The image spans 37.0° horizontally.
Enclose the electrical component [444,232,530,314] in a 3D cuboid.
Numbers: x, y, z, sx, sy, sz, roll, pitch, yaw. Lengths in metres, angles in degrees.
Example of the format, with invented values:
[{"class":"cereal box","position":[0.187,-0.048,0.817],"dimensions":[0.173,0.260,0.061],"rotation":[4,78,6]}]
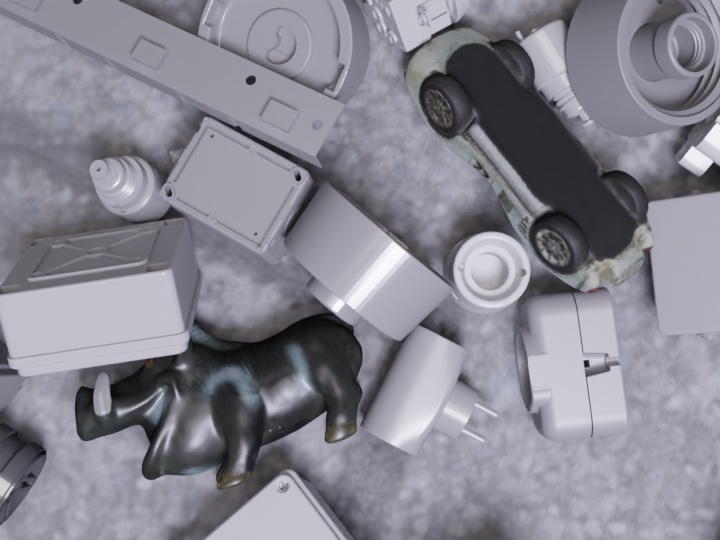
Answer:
[{"class":"electrical component","position":[0.085,0.001,0.713],"dimensions":[0.055,0.047,0.055],"rotation":[0,87,0]}]

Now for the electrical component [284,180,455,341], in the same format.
[{"class":"electrical component","position":[0.000,0.000,0.686],"dimensions":[0.108,0.108,0.060],"rotation":[40,94,2]}]

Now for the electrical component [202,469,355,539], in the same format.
[{"class":"electrical component","position":[-0.049,0.203,0.683],"dimensions":[0.109,0.056,0.108],"rotation":[-40,67,-2]}]

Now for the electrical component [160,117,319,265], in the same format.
[{"class":"electrical component","position":[-0.083,-0.053,0.713],"dimensions":[0.096,0.061,0.061],"rotation":[29,86,10]}]

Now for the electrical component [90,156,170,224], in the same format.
[{"class":"electrical component","position":[-0.153,-0.056,0.705],"dimensions":[0.040,0.078,0.040],"rotation":[-3,79,13]}]

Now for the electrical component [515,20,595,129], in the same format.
[{"class":"electrical component","position":[0.135,-0.131,0.724],"dimensions":[0.040,0.040,0.078],"rotation":[-31,88,-2]}]

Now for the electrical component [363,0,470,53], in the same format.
[{"class":"electrical component","position":[0.040,-0.180,0.720],"dimensions":[0.055,0.066,0.048],"rotation":[-30,124,-9]}]

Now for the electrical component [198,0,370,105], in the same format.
[{"class":"electrical component","position":[-0.045,-0.147,0.710],"dimensions":[0.108,0.060,0.108],"rotation":[3,98,20]}]

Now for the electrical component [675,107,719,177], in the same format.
[{"class":"electrical component","position":[0.258,-0.088,0.711],"dimensions":[0.057,0.058,0.078],"rotation":[35,110,-2]}]

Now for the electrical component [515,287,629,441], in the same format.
[{"class":"electrical component","position":[0.136,0.062,0.707],"dimensions":[0.059,0.053,0.095],"rotation":[-7,87,0]}]

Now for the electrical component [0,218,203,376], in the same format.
[{"class":"electrical component","position":[-0.161,0.014,0.679],"dimensions":[0.109,0.108,0.056],"rotation":[-9,110,0]}]

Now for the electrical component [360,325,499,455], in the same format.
[{"class":"electrical component","position":[0.052,0.087,0.711],"dimensions":[0.079,0.043,0.077],"rotation":[27,87,1]}]

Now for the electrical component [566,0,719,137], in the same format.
[{"class":"electrical component","position":[0.195,-0.141,0.694],"dimensions":[0.108,0.060,0.108],"rotation":[-2,94,-24]}]

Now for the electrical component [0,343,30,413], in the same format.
[{"class":"electrical component","position":[-0.277,0.087,0.679],"dimensions":[0.056,0.108,0.108],"rotation":[41,88,5]}]

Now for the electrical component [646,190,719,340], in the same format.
[{"class":"electrical component","position":[0.239,-0.006,0.695],"dimensions":[0.100,0.048,0.099],"rotation":[-7,86,35]}]
